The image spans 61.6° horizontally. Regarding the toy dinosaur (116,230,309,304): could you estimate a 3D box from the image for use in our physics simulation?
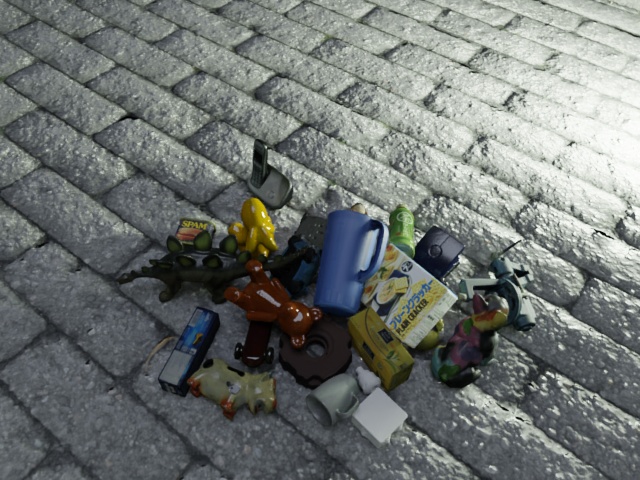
[{"bbox_3d":[-0.262,0.067,1.313,0.472,0.198,0.105,-6,55,-5],"label":"toy dinosaur"}]

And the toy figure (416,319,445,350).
[{"bbox_3d":[0.252,0.181,1.316,0.089,0.082,0.180,-14,58,11],"label":"toy figure"}]

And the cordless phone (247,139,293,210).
[{"bbox_3d":[-0.139,-0.191,1.532,0.089,0.184,0.147,-34,59,-31],"label":"cordless phone"}]

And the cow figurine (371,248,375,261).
[{"bbox_3d":[0.110,0.064,1.415,0.098,0.068,0.167,35,59,16],"label":"cow figurine"}]

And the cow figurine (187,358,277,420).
[{"bbox_3d":[-0.181,0.323,1.185,0.195,0.085,0.127,23,56,21],"label":"cow figurine"}]

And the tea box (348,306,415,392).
[{"bbox_3d":[0.136,0.252,1.243,0.068,0.098,0.170,-25,55,-20],"label":"tea box"}]

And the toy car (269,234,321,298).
[{"bbox_3d":[-0.050,0.067,1.375,0.109,0.161,0.103,38,15,34],"label":"toy car"}]

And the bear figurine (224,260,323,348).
[{"bbox_3d":[-0.102,0.151,1.234,0.196,0.131,0.120,28,71,32],"label":"bear figurine"}]

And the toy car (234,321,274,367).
[{"bbox_3d":[-0.143,0.217,1.282,0.089,0.053,0.202,4,39,3],"label":"toy car"}]

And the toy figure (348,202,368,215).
[{"bbox_3d":[0.105,-0.054,1.515,0.064,0.058,0.154,35,45,-24],"label":"toy figure"}]

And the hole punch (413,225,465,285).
[{"bbox_3d":[0.311,0.037,1.430,0.142,0.092,0.116,39,63,22],"label":"hole punch"}]

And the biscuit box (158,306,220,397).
[{"bbox_3d":[-0.299,0.254,1.245,0.059,0.062,0.203,15,52,10],"label":"biscuit box"}]

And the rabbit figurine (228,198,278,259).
[{"bbox_3d":[-0.176,-0.027,1.407,0.122,0.173,0.162,-7,48,-13],"label":"rabbit figurine"}]

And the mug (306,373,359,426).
[{"bbox_3d":[0.041,0.342,1.168,0.107,0.080,0.110,-35,23,-35],"label":"mug"}]

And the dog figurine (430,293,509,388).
[{"bbox_3d":[0.342,0.217,1.203,0.191,0.219,0.109,-32,56,-26],"label":"dog figurine"}]

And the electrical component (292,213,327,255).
[{"bbox_3d":[-0.003,-0.004,1.469,0.134,0.058,0.115,16,54,11],"label":"electrical component"}]

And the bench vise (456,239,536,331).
[{"bbox_3d":[0.434,0.120,1.334,0.240,0.129,0.223,2,68,-24],"label":"bench vise"}]

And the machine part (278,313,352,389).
[{"bbox_3d":[-0.010,0.256,1.260,0.179,0.056,0.179,1,52,-1],"label":"machine part"}]
